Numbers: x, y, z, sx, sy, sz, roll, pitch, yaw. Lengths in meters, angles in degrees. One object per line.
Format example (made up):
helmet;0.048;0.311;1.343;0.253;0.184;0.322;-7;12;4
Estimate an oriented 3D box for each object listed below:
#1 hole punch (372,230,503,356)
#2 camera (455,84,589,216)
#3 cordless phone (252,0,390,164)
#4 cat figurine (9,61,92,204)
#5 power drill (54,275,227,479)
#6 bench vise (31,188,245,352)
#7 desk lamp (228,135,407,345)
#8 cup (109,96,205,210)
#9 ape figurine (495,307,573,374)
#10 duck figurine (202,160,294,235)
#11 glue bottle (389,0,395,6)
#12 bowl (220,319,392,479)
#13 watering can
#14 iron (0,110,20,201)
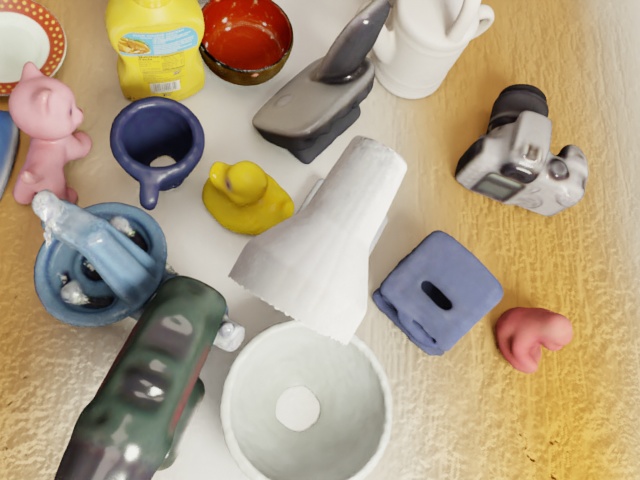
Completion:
hole punch;0.127;0.060;0.623;0.108;0.091;0.101;43;70;4
camera;0.257;-0.119;0.700;0.143;0.100;0.137;19;70;-5
cordless phone;0.004;-0.178;0.621;0.094;0.185;0.148;39;70;2
cat figurine;-0.278;-0.107;0.576;0.067;0.117;0.128;8;72;-9
power drill;-0.147;0.149;0.477;0.075;0.208;0.230;22;70;-4
bench vise;-0.159;0.023;0.507;0.207;0.219;0.121;13;71;-7
desk lamp;0.005;0.002;0.551;0.118;0.213;0.203;30;70;-1
cup;-0.169;-0.077;0.602;0.092;0.095;0.118;6;72;-10
ape figurine;0.242;0.104;0.633;0.078;0.092;0.076;-31;81;-19
duck figurine;-0.075;-0.052;0.619;0.104;0.086;0.077;22;70;-4
glue bottle;0.096;-0.367;0.705;0.078;0.173;0.037;21;70;-4
bowl;-0.017;0.166;0.570;0.167;0.074;0.167;3;73;-11
watering can;0.126;-0.254;0.665;0.173;0.194;0.101;-35;82;-19
iron;-0.385;-0.053;0.525;0.118;0.141;0.258;30;70;-1
